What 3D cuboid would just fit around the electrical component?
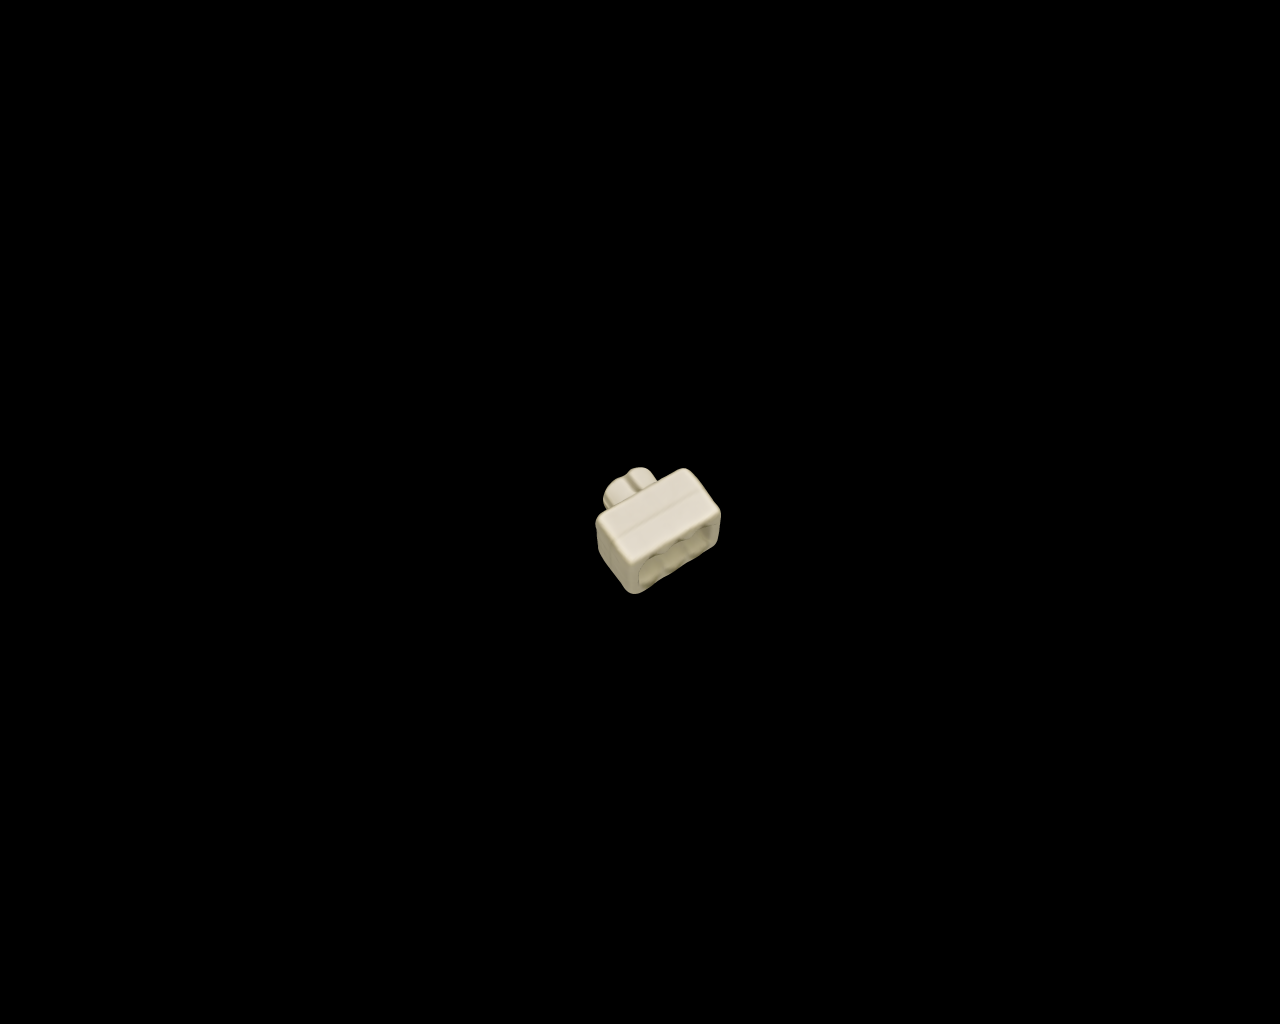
[{"bbox_3d":[0.001,-0.003,0.650,0.066,0.077,0.047,-30,-23,-14],"label":"electrical component"}]
